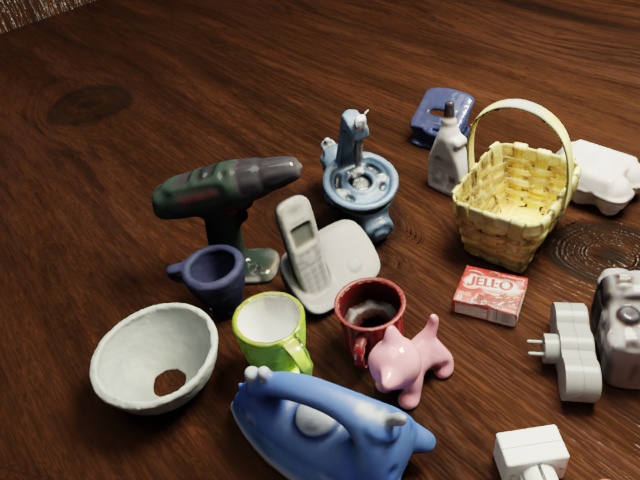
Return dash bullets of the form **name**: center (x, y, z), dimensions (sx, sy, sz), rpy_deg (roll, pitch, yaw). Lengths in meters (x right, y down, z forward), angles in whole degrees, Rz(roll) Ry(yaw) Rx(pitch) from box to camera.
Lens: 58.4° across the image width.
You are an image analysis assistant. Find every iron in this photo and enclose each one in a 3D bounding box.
- **iron**: center (-0.009, 0.195, 0.635), dimensions (0.257, 0.142, 0.119), rpy_deg (14, 46, 25)

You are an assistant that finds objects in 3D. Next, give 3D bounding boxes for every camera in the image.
- **camera**: center (0.411, 0.098, 0.694), dimensions (0.136, 0.101, 0.143), rpy_deg (3, 43, 15)

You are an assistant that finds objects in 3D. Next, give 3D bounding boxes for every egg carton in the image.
- **egg carton**: center (0.448, -0.105, 0.942), dimensions (0.107, 0.069, 0.149), rpy_deg (-37, 48, -28)

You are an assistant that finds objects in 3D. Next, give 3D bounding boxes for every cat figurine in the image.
- **cat figurine**: center (0.105, 0.141, 0.692), dimensions (0.128, 0.118, 0.067), rpy_deg (-37, 48, -28)

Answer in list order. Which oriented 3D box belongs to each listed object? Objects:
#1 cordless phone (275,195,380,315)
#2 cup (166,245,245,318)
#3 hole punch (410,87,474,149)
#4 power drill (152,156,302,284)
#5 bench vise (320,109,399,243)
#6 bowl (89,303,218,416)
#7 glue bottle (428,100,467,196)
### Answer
- **cordless phone**: center (0.008, 0.003, 0.817), dimensions (0.148, 0.185, 0.093), rpy_deg (-34, 46, -25)
- **cup**: center (-0.161, 0.069, 0.843), dimensions (0.117, 0.095, 0.091), rpy_deg (-2, 41, 9)
- **hole punch**: center (0.239, -0.234, 1.114), dimensions (0.108, 0.091, 0.101), rpy_deg (19, 49, 29)
- **power drill**: center (-0.125, -0.031, 0.864), dimensions (0.229, 0.209, 0.075), rpy_deg (-3, 41, 8)
- **bench vise**: center (0.039, -0.124, 0.929), dimensions (0.122, 0.220, 0.206), rpy_deg (-34, 46, -25)
- **bowl**: center (-0.208, 0.167, 0.756), dimensions (0.167, 0.075, 0.167), rpy_deg (-5, 41, 5)
- **glue bottle**: center (0.218, -0.155, 0.965), dimensions (0.037, 0.173, 0.077), rpy_deg (-35, 47, -26)
